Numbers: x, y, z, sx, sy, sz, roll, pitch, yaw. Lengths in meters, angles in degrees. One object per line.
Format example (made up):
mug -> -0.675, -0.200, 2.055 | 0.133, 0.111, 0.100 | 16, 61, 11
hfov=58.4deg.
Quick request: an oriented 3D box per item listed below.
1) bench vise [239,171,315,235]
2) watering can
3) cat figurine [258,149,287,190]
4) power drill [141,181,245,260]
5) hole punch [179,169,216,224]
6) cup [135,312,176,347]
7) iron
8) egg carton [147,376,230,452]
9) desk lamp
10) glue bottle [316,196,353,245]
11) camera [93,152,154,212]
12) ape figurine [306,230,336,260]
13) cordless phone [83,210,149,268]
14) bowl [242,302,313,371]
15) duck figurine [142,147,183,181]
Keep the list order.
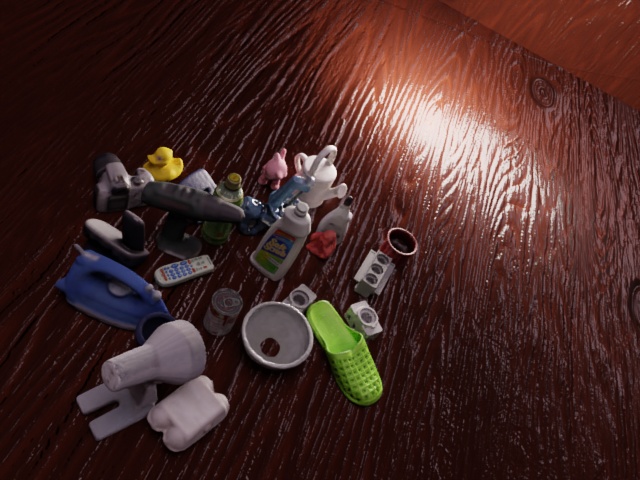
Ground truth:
bench vise -> -0.108, -0.084, 1.440 | 0.208, 0.219, 0.121 | -6, 57, -29
watering can -> 0.001, -0.182, 1.586 | 0.173, 0.194, 0.101 | 29, 47, -2
cat figurine -> -0.121, -0.203, 1.597 | 0.067, 0.117, 0.128 | 25, 48, -5
power drill -> -0.302, -0.044, 1.323 | 0.230, 0.208, 0.075 | 22, 48, -8
hole punch -> -0.304, -0.113, 1.456 | 0.101, 0.091, 0.109 | 38, 48, 6
cup -> -0.326, 0.210, 1.188 | 0.118, 0.095, 0.091 | 6, 52, -21
iron -> -0.412, 0.101, 1.202 | 0.258, 0.141, 0.119 | 26, 47, -4
egg carton -> -0.257, 0.342, 1.134 | 0.107, 0.069, 0.151 | 44, 49, 12
desk lamp -> -0.331, 0.257, 1.068 | 0.204, 0.213, 0.117 | -23, 67, -37
glue bottle -> 0.051, -0.058, 1.527 | 0.078, 0.173, 0.037 | 24, 48, -6
camera -> -0.486, -0.153, 1.394 | 0.143, 0.100, 0.136 | -12, 60, -32
ape figurine -> 0.014, 0.005, 1.514 | 0.076, 0.092, 0.077 | 1, 54, -25
cordless phone -> -0.442, -0.024, 1.255 | 0.147, 0.185, 0.094 | 31, 47, 0
bowl -> -0.104, 0.228, 1.294 | 0.168, 0.074, 0.167 | 13, 50, -16
duck figurine -> -0.403, -0.204, 1.483 | 0.105, 0.086, 0.077 | -13, 61, -33
